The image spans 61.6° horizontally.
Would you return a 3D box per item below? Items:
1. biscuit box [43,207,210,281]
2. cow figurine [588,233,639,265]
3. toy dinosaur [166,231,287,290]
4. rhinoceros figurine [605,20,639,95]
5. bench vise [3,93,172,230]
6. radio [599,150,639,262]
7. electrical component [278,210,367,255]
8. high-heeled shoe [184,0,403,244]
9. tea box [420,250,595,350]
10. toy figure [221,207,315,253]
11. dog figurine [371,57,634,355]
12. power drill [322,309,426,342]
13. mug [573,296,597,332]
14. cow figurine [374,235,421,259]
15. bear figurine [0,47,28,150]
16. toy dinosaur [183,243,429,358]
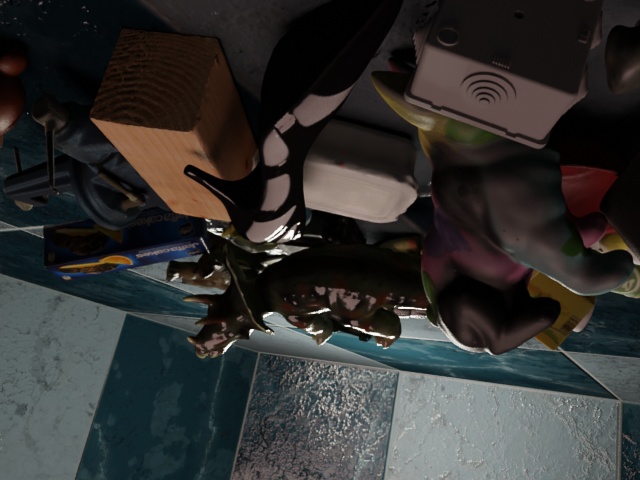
[{"bbox_3d":[-0.253,0.001,0.713,0.203,0.059,0.062,-12,157,-6],"label":"biscuit box"},{"bbox_3d":[0.319,-0.007,0.578,0.168,0.068,0.098,4,168,26],"label":"cow figurine"},{"bbox_3d":[-0.139,0.051,0.943,0.199,0.105,0.471,16,180,1],"label":"toy dinosaur"},{"bbox_3d":[0.246,-0.101,0.259,0.190,0.112,0.073,-11,-177,23],"label":"rhinoceros figurine"},{"bbox_3d":[-0.276,-0.078,0.618,0.241,0.129,0.223,-11,170,19],"label":"bench vise"},{"bbox_3d":[0.345,-0.019,0.405,0.229,0.073,0.131,17,125,-15],"label":"radio"},{"bbox_3d":[-0.002,-0.002,0.810,0.115,0.058,0.134,2,161,23],"label":"electrical component"},{"bbox_3d":[0.001,-0.077,0.438,0.249,0.086,0.145,-33,138,31],"label":"high-heeled shoe"},{"bbox_3d":[0.206,0.031,0.590,0.170,0.068,0.098,39,-156,17],"label":"tea box"},{"bbox_3d":[-0.060,-0.039,0.696,0.082,0.089,0.180,31,149,-15],"label":"toy figure"},{"bbox_3d":[0.108,-0.038,0.407,0.219,0.108,0.191,44,122,-5],"label":"dog figurine"},{"bbox_3d":[0.104,0.127,1.039,0.232,0.085,0.207,12,-164,21],"label":"power drill"},{"bbox_3d":[0.355,0.084,0.815,0.107,0.081,0.109,17,169,15],"label":"mug"},{"bbox_3d":[0.123,0.058,0.876,0.127,0.085,0.194,-3,161,23],"label":"cow figurine"},{"bbox_3d":[-0.375,-0.133,0.537,0.132,0.120,0.196,25,157,-27],"label":"bear figurine"},{"bbox_3d":[0.017,0.059,0.664,0.405,0.131,0.192,-13,155,26],"label":"toy dinosaur"}]
